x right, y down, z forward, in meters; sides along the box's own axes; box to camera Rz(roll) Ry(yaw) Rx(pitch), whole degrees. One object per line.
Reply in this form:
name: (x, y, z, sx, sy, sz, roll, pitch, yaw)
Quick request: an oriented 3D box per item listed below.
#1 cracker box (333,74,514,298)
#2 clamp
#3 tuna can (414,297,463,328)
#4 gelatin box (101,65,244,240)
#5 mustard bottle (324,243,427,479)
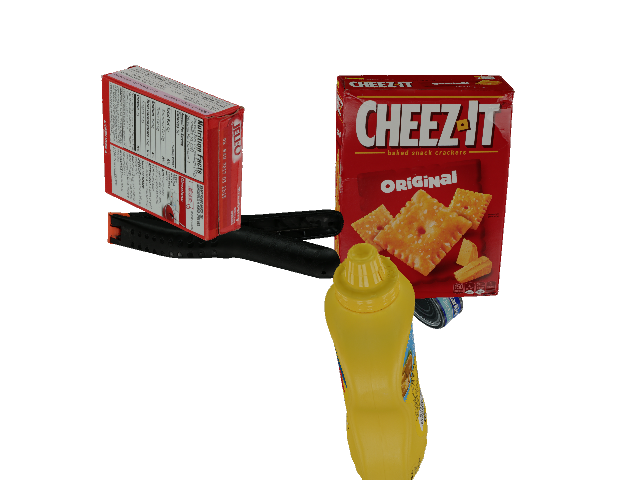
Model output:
cracker box: (0.097, -0.050, 1.041, 0.164, 0.214, 0.072, -1, 21, -5)
clamp: (-0.077, -0.002, 0.905, 0.210, 0.036, 0.164, 2, 13, -5)
tuna can: (0.129, 0.065, 1.287, 0.033, 0.086, 0.086, -39, 16, -21)
gelatin box: (-0.082, -0.049, 0.592, 0.089, 0.073, 0.030, 24, 34, 33)
mustard bottle: (0.037, 0.074, 0.708, 0.058, 0.096, 0.191, -1, -45, 8)
